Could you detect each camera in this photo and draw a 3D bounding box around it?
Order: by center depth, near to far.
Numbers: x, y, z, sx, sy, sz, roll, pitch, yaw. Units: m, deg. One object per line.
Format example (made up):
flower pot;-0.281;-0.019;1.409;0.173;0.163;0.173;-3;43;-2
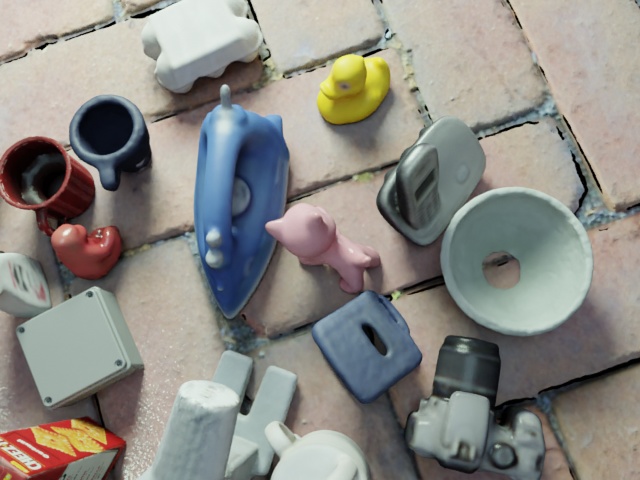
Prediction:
camera;0.172;0.178;0.619;0.143;0.101;0.137;11;79;6

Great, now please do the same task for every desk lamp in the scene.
desk lamp;-0.113;0.217;0.573;0.118;0.213;0.203;17;80;8

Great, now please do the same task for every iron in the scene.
iron;-0.105;-0.043;0.665;0.118;0.141;0.258;2;78;5

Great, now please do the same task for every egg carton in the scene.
egg carton;-0.155;-0.263;0.753;0.150;0.069;0.107;-28;77;-2

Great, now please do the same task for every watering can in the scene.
watering can;0.006;0.255;0.567;0.172;0.194;0.101;26;81;9

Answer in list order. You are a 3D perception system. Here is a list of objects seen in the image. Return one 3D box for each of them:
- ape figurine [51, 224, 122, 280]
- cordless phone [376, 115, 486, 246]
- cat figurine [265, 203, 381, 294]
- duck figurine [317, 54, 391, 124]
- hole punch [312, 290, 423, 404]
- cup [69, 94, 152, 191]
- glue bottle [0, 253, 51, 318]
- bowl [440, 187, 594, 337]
ape figurine;-0.289;0.007;0.693;0.077;0.092;0.076;10;79;6
cordless phone;0.129;-0.081;0.635;0.094;0.185;0.148;34;82;10
cat figurine;0.006;0.002;0.660;0.127;0.118;0.067;29;81;10
duck figurine;0.041;-0.201;0.718;0.104;0.086;0.077;-34;78;-3
hole punch;0.053;0.116;0.646;0.101;0.091;0.108;-37;78;-4
cup;-0.248;-0.109;0.713;0.091;0.095;0.118;-7;77;3
glue bottle;-0.370;0.044;0.649;0.037;0.173;0.078;-26;77;-1
bowl;0.219;0.028;0.662;0.167;0.075;0.167;-1;78;4
